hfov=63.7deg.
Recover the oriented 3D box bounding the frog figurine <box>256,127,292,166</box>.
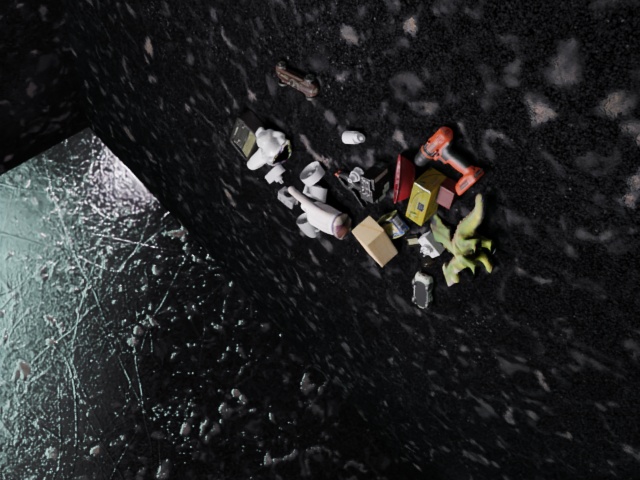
[{"bbox_3d":[-0.199,-0.385,2.107,0.161,0.123,0.136,37,109,27],"label":"frog figurine"}]

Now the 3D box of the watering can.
[{"bbox_3d":[0.006,-0.106,2.109,0.226,0.105,0.343,27,172,28],"label":"watering can"}]

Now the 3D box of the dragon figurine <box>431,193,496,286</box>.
[{"bbox_3d":[0.446,-0.008,1.679,0.245,0.123,0.402,30,138,47],"label":"dragon figurine"}]
